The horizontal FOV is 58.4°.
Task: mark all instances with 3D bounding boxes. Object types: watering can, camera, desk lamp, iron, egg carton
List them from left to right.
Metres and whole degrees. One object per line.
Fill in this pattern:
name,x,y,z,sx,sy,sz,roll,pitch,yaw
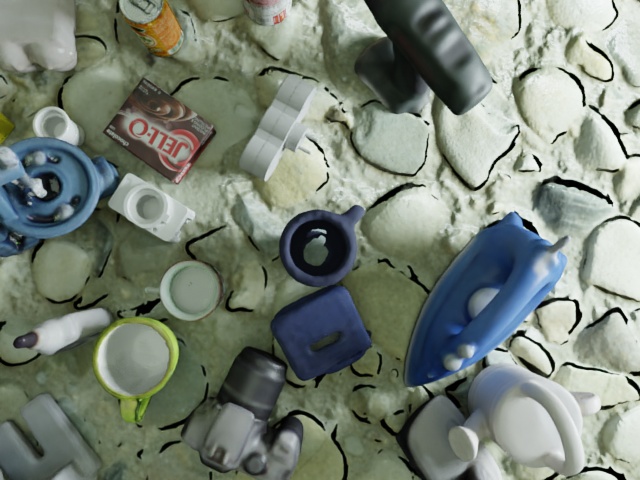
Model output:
desk lamp,-0.327,0.296,0.624,0.118,0.213,0.203,-39,88,-3
egg carton,-0.364,-0.289,0.733,0.107,0.069,0.150,-2,86,-1
camera,-0.078,0.210,0.691,0.143,0.101,0.137,25,86,1
iron,0.197,0.087,0.684,0.118,0.141,0.258,40,86,2
watering can,0.235,0.209,0.650,0.173,0.194,0.101,-36,87,-3

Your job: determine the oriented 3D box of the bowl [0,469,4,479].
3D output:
bowl,-0.450,0.312,0.690,0.167,0.074,0.167,0,86,-1

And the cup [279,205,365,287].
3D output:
cup,0.007,0.003,0.709,0.118,0.095,0.091,-44,88,-3

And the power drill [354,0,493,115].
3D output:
power drill,0.096,-0.232,0.669,0.075,0.208,0.229,-43,88,-3

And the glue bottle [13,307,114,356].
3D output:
glue bottle,-0.301,0.108,0.657,0.078,0.173,0.037,-26,87,-2

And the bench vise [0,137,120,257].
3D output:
bench vise,-0.344,-0.036,0.642,0.121,0.219,0.207,44,87,2

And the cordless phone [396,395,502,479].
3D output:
cordless phone,0.161,0.267,0.650,0.094,0.185,0.147,-38,87,-3

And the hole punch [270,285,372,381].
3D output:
hole punch,0.004,0.115,0.704,0.108,0.091,0.101,-27,87,-3
